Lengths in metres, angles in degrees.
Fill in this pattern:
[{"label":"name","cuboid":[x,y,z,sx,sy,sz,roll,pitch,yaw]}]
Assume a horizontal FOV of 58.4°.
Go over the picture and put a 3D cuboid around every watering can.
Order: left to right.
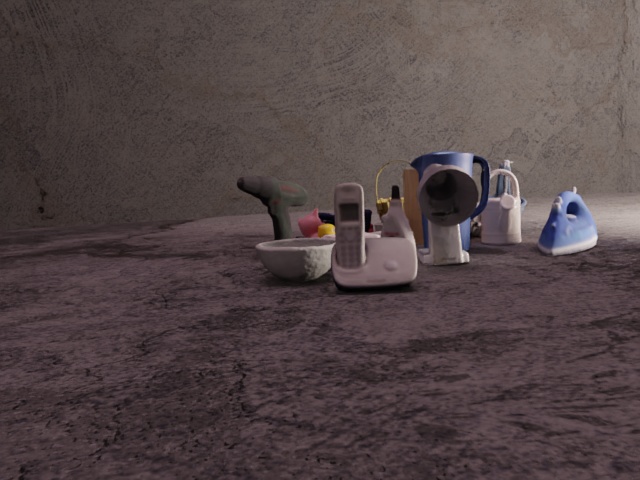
[{"label":"watering can","cuboid":[0.474,-0.088,1.491,0.101,0.194,0.172,-5,7,-14]}]

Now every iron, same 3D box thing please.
[{"label":"iron","cuboid":[0.568,-0.048,1.334,0.118,0.141,0.259,1,8,34]}]

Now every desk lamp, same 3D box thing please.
[{"label":"desk lamp","cuboid":[0.256,-0.055,1.210,0.118,0.213,0.203,-3,6,1]}]

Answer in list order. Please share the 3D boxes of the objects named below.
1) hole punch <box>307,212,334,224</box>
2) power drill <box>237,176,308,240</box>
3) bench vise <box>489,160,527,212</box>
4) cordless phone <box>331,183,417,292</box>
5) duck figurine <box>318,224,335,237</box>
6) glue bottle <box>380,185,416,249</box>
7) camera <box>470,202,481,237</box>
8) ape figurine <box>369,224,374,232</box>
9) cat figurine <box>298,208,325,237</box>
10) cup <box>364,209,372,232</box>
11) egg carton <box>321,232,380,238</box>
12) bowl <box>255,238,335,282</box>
[{"label":"hole punch","cuboid":[0.019,-0.042,1.758,0.108,0.091,0.101,0,7,23]},{"label":"power drill","cuboid":[-0.122,-0.069,1.535,0.075,0.208,0.230,3,9,42]},{"label":"bench vise","cuboid":[0.554,-0.136,1.772,0.121,0.220,0.207,-4,7,-11]},{"label":"cordless phone","cuboid":[0.090,-0.007,0.981,0.147,0.185,0.094,-3,6,0]},{"label":"duck figurine","cuboid":[0.012,0.005,1.361,0.105,0.086,0.077,-5,7,-18]},{"label":"glue bottle","cuboid":[0.154,-0.025,1.164,0.077,0.173,0.037,2,8,35]},{"label":"camera","cuboid":[0.419,-0.059,1.681,0.137,0.101,0.143,-5,7,-21]},{"label":"ape figurine","cuboid":[0.126,-0.049,1.766,0.078,0.092,0.076,-4,6,-7]},{"label":"cat figurine","cuboid":[-0.012,-0.022,1.471,0.067,0.118,0.127,-6,7,-22]},{"label":"cup","cuboid":[0.105,-0.042,1.700,0.092,0.095,0.117,-5,7,-18]},{"label":"egg carton","cuboid":[0.068,0.022,1.252,0.150,0.069,0.107,-5,7,-20]},{"label":"bowl","cuboid":[-0.041,0.041,1.114,0.167,0.075,0.167,-3,6,1]}]
